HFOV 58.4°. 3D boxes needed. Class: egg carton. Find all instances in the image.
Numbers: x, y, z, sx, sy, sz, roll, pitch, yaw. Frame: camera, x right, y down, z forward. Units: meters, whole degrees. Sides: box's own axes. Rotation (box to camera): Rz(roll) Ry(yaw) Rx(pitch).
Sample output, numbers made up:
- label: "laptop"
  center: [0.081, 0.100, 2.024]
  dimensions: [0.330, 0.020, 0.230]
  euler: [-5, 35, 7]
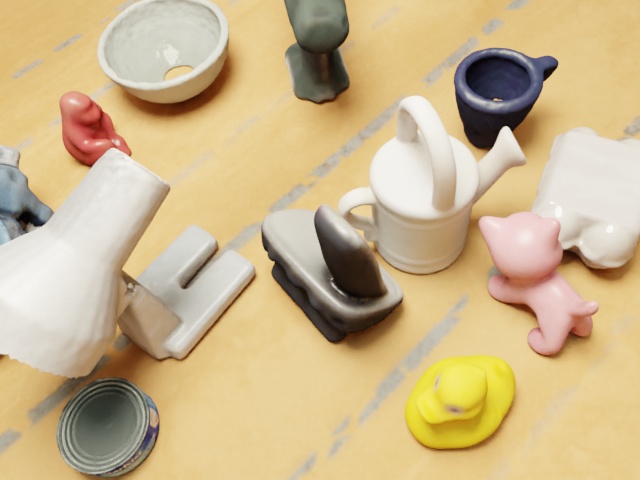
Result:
- label: "egg carton"
  center: [0.276, -0.044, 0.582]
  dimensions: [0.107, 0.069, 0.150]
  euler: [18, 64, 16]

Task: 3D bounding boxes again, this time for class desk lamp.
- label: "desk lamp"
  center: [-0.177, 0.030, 0.506]
  dimensions: [0.117, 0.214, 0.203]
  euler: [32, 69, 21]

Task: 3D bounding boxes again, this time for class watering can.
- label: "watering can"
  center: [0.103, -0.058, 0.537]
  dimensions: [0.173, 0.194, 0.100]
  euler: [-36, 63, -14]

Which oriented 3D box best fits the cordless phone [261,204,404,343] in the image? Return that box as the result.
- label: "cordless phone"
  center: [0.005, 0.002, 0.519]
  dimensions: [0.094, 0.185, 0.147]
  euler: [-41, 65, -16]

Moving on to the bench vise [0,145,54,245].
- label: "bench vise"
  center: [-0.358, -0.015, 0.546]
  dimensions: [0.121, 0.220, 0.207]
  euler: [-14, 60, -2]

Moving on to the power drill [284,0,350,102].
- label: "power drill"
  center: [-0.015, -0.277, 0.663]
  dimensions: [0.075, 0.209, 0.229]
  euler: [-14, 60, -2]

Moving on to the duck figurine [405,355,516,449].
- label: "duck figurine"
  center: [0.123, 0.130, 0.491]
  dimensions: [0.104, 0.086, 0.077]
  euler: [-27, 61, -9]

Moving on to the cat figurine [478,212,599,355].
- label: "cat figurine"
  center: [0.200, 0.028, 0.522]
  dimensions: [0.067, 0.118, 0.127]
  euler: [-31, 62, -11]

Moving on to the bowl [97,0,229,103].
- label: "bowl"
  center: [-0.190, -0.232, 0.734]
  dimensions: [0.167, 0.075, 0.167]
  euler: [-2, 61, 5]

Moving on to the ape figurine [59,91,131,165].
- label: "ape figurine"
  center: [-0.275, -0.137, 0.679]
  dimensions: [0.076, 0.092, 0.078]
  euler: [-4, 61, 4]

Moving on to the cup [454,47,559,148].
- label: "cup"
  center: [0.202, -0.154, 0.637]
  dimensions: [0.118, 0.095, 0.091]
  euler: [-23, 61, -7]
